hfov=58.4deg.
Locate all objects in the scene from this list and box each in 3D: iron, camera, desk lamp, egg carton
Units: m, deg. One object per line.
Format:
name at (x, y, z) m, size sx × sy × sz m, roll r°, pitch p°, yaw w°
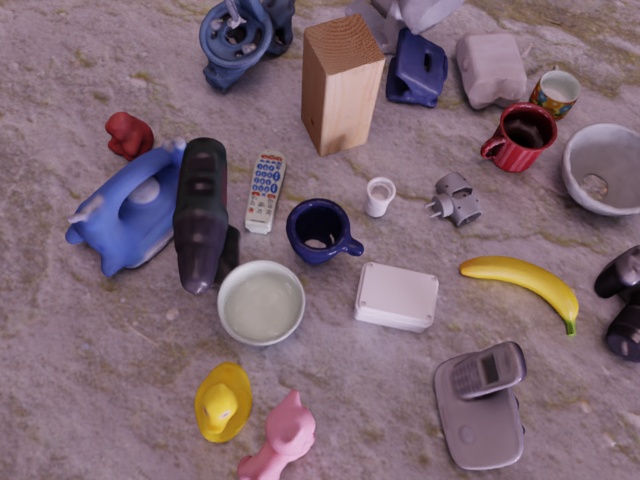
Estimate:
iron at (-0.252, -0.078, 0.831) m, size 0.118 × 0.141 × 0.259 m, roll 37°, pitch 70°, yaw 12°
camera at (0.470, 0.098, 0.830) m, size 0.137 × 0.101 × 0.143 m, roll -41°, pitch 75°, yaw -18°
desk lamp at (0.143, -0.413, 0.961) m, size 0.118 × 0.213 × 0.203 m, roll -33°, pitch 73°, yaw -16°
egg carton at (0.296, -0.301, 1.003) m, size 0.107 × 0.069 × 0.150 m, roll -6°, pitch 68°, yaw -6°

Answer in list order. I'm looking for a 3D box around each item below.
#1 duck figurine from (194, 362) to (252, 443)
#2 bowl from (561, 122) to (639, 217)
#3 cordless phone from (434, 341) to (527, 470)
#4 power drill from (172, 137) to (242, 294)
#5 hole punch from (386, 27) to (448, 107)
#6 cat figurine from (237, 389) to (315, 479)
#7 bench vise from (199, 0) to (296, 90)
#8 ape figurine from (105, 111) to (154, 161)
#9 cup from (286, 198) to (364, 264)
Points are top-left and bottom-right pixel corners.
duck figurine at (-0.129, 0.208, 0.749) m, size 0.077 × 0.086 × 0.104 m, roll 11°, pitch 67°, yaw 1°
bowl at (0.461, -0.103, 0.928) m, size 0.167 × 0.075 × 0.167 m, roll 2°, pitch 67°, yaw -3°
cordless phone at (0.215, 0.207, 0.719) m, size 0.094 × 0.185 × 0.147 m, roll -9°, pitch 68°, yaw -7°
power drill at (-0.150, -0.010, 0.773) m, size 0.075 × 0.208 × 0.229 m, roll -3°, pitch 67°, yaw -5°
hole punch at (0.170, -0.297, 0.981) m, size 0.101 × 0.091 × 0.109 m, roll 9°, pitch 67°, yaw 0°
cat figurine at (-0.050, 0.256, 0.716) m, size 0.067 × 0.118 × 0.128 m, roll 33°, pitch 69°, yaw 10°
bench vise at (-0.120, -0.372, 0.922) m, size 0.121 × 0.220 × 0.207 m, roll 23°, pitch 68°, yaw 6°
ape figurine at (-0.302, -0.168, 0.892) m, size 0.076 × 0.092 × 0.077 m, roll -16°, pitch 69°, yaw -10°
cup at (0.008, 0.003, 0.840) m, size 0.117 × 0.095 × 0.092 m, roll 26°, pitch 68°, yaw 7°
